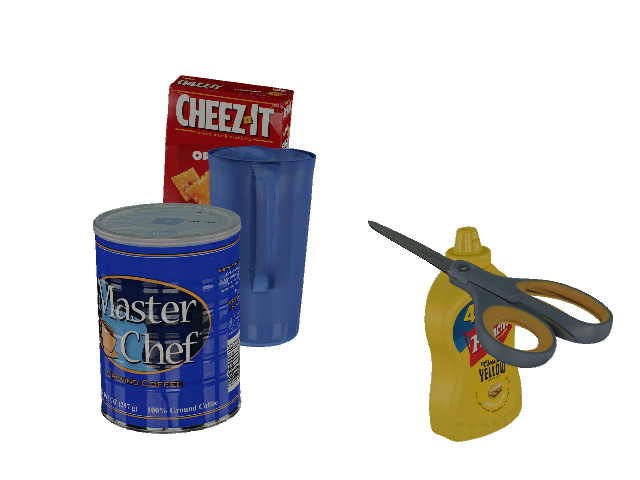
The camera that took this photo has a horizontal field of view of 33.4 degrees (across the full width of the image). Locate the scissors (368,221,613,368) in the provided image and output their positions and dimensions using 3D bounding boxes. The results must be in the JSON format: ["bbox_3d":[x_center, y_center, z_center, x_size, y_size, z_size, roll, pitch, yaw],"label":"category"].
[{"bbox_3d":[0.094,0.034,0.719,0.202,0.016,0.096,19,36,30],"label":"scissors"}]

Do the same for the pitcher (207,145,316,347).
[{"bbox_3d":[-0.076,0.007,1.323,0.145,0.243,0.148,11,15,36],"label":"pitcher"}]

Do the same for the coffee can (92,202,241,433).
[{"bbox_3d":[-0.107,0.052,0.761,0.103,0.140,0.103,1,15,0],"label":"coffee can"}]

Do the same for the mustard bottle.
[{"bbox_3d":[0.139,0.081,0.980,0.096,0.191,0.058,-16,18,-33],"label":"mustard bottle"}]

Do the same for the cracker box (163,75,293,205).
[{"bbox_3d":[-0.131,-0.109,1.485,0.164,0.214,0.072,8,22,5],"label":"cracker box"}]
